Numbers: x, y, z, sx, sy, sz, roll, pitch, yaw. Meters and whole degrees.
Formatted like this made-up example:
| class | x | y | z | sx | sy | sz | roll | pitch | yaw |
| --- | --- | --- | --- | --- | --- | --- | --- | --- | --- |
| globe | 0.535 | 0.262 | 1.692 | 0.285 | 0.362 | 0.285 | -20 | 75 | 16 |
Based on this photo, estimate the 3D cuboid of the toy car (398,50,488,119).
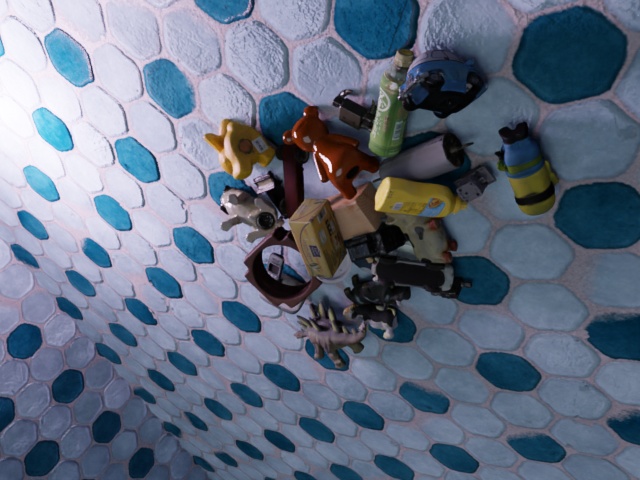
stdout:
| class | x | y | z | sx | sy | sz | roll | pitch | yaw |
| --- | --- | --- | --- | --- | --- | --- | --- | --- | --- |
| toy car | 0.212 | -0.290 | 0.973 | 0.109 | 0.161 | 0.103 | -39 | 58 | 55 |

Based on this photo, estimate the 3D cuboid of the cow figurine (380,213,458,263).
| class | x | y | z | sx | sy | sz | roll | pitch | yaw |
| --- | --- | --- | --- | --- | --- | --- | --- | --- | --- |
| cow figurine | 0.225 | -0.030 | 1.240 | 0.127 | 0.085 | 0.194 | -12 | 122 | 34 |

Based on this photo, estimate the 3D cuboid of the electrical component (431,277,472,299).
| class | x | y | z | sx | sy | sz | roll | pitch | yaw |
| --- | --- | --- | --- | --- | --- | --- | --- | --- | --- |
| electrical component | 0.325 | 0.119 | 1.323 | 0.094 | 0.063 | 0.021 | 0 | 128 | 34 |

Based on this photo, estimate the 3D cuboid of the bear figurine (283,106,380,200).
| class | x | y | z | sx | sy | sz | roll | pitch | yaw |
| --- | --- | --- | --- | --- | --- | --- | --- | --- | --- |
| bear figurine | 0.019 | -0.199 | 1.211 | 0.196 | 0.120 | 0.132 | 45 | -169 | 29 |

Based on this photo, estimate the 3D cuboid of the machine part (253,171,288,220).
| class | x | y | z | sx | sy | sz | roll | pitch | yaw |
| --- | --- | --- | --- | --- | --- | --- | --- | --- | --- |
| machine part | -0.118 | -0.116 | 1.430 | 0.084 | 0.039 | 0.138 | -22 | 113 | 37 |

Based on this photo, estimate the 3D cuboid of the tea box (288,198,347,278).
| class | x | y | z | sx | sy | sz | roll | pitch | yaw |
| --- | --- | --- | --- | --- | --- | --- | --- | --- | --- |
| tea box | -0.003 | -0.004 | 1.270 | 0.068 | 0.098 | 0.169 | 5 | 130 | 31 |

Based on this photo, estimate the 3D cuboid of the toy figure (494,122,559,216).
| class | x | y | z | sx | sy | sz | roll | pitch | yaw |
| --- | --- | --- | --- | --- | --- | --- | --- | --- | --- |
| toy figure | 0.390 | -0.129 | 1.020 | 0.082 | 0.089 | 0.180 | 0 | 131 | 44 |

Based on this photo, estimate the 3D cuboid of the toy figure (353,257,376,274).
| class | x | y | z | sx | sy | sz | roll | pitch | yaw |
| --- | --- | --- | --- | --- | --- | --- | --- | --- | --- |
| toy figure | 0.160 | 0.069 | 1.398 | 0.155 | 0.064 | 0.057 | 26 | 112 | 17 |

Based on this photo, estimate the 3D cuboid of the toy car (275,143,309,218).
| class | x | y | z | sx | sy | sz | roll | pitch | yaw |
| --- | --- | --- | --- | --- | --- | --- | --- | --- | --- |
| toy car | -0.061 | -0.142 | 1.316 | 0.089 | 0.053 | 0.201 | 12 | 114 | 40 |

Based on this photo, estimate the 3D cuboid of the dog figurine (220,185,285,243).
| class | x | y | z | sx | sy | sz | roll | pitch | yaw |
| --- | --- | --- | --- | --- | --- | --- | --- | --- | --- |
| dog figurine | -0.184 | -0.084 | 1.445 | 0.172 | 0.191 | 0.121 | 25 | 105 | -13 |

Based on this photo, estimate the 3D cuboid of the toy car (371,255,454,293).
| class | x | y | z | sx | sy | sz | roll | pitch | yaw |
| --- | --- | --- | --- | --- | --- | --- | --- | --- | --- |
| toy car | 0.225 | 0.081 | 1.317 | 0.202 | 0.056 | 0.073 | 7 | 102 | 18 |

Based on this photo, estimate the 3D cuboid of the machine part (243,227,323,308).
| class | x | y | z | sx | sy | sz | roll | pitch | yaw |
| --- | --- | --- | --- | --- | --- | --- | --- | --- | --- |
| machine part | -0.095 | 0.074 | 1.512 | 0.201 | 0.087 | 0.201 | 44 | 117 | -9 |

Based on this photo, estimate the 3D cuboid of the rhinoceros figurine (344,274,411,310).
| class | x | y | z | sx | sy | sz | roll | pitch | yaw |
| --- | --- | --- | --- | --- | --- | --- | --- | --- | --- |
| rhinoceros figurine | 0.155 | 0.143 | 1.459 | 0.190 | 0.073 | 0.112 | -11 | 120 | 41 |

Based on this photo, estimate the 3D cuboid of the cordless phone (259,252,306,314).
| class | x | y | z | sx | sy | sz | roll | pitch | yaw |
| --- | --- | --- | --- | --- | --- | --- | --- | --- | --- |
| cordless phone | -0.102 | 0.122 | 1.618 | 0.147 | 0.089 | 0.184 | 25 | 133 | 13 |

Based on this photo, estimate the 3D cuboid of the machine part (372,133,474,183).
| class | x | y | z | sx | sy | sz | roll | pitch | yaw |
| --- | --- | --- | --- | --- | --- | --- | --- | --- | --- |
| machine part | 0.211 | -0.161 | 1.125 | 0.243 | 0.079 | 0.079 | -19 | 116 | 43 |

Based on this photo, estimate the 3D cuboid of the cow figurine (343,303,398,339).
| class | x | y | z | sx | sy | sz | roll | pitch | yaw |
| --- | --- | --- | --- | --- | --- | --- | --- | --- | --- |
| cow figurine | 0.140 | 0.213 | 1.540 | 0.168 | 0.068 | 0.098 | 14 | 135 | 24 |

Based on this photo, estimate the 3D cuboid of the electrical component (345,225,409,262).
| class | x | y | z | sx | sy | sz | roll | pitch | yaw |
| --- | --- | --- | --- | --- | --- | --- | --- | --- | --- |
| electrical component | 0.131 | 0.009 | 1.295 | 0.115 | 0.134 | 0.058 | -20 | 90 | 45 |

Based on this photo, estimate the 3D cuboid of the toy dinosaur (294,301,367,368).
| class | x | y | z | sx | sy | sz | roll | pitch | yaw |
| --- | --- | --- | --- | --- | --- | --- | --- | --- | --- |
| toy dinosaur | 0.032 | 0.285 | 1.624 | 0.198 | 0.105 | 0.472 | 54 | 150 | -15 |

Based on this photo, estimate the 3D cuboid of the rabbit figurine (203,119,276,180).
| class | x | y | z | sx | sy | sz | roll | pitch | yaw |
| --- | --- | --- | --- | --- | --- | --- | --- | --- | --- |
| rabbit figurine | -0.217 | -0.217 | 1.349 | 0.162 | 0.122 | 0.173 | 46 | 158 | -7 |

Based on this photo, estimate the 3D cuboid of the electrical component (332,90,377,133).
| class | x | y | z | sx | sy | sz | roll | pitch | yaw |
| --- | --- | --- | --- | --- | --- | --- | --- | --- | --- |
| electrical component | 0.077 | -0.274 | 1.138 | 0.102 | 0.045 | 0.078 | 29 | 168 | 13 |
